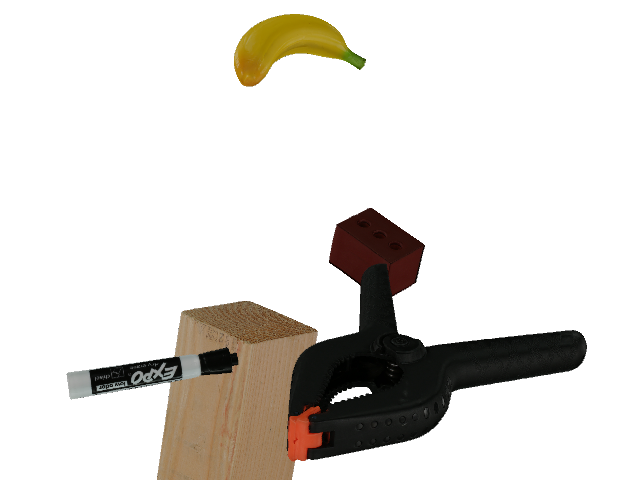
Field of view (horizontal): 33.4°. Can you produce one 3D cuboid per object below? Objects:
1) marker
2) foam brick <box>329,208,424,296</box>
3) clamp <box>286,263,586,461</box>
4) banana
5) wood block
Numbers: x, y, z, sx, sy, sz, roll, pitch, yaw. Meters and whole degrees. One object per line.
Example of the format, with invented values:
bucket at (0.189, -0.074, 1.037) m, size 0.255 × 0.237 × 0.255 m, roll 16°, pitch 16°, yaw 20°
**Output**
marker at (-0.118, 0.094, 0.759) m, size 0.121 × 0.020 × 0.020 m, roll -8°, pitch 2°, yaw -14°
foam brick at (0.056, 0.013, 1.061) m, size 0.052 × 0.051 × 0.078 m, roll -27°, pitch 50°, yaw -36°
clamp at (0.042, 0.072, 0.654) m, size 0.165 × 0.036 × 0.209 m, roll 22°, pitch 31°, yaw 38°
banana at (-0.028, -0.179, 0.984) m, size 0.070 × 0.037 × 0.197 m, roll 38°, pitch 32°, yaw 20°
wood block at (-0.079, 0.168, 0.953) m, size 0.090 × 0.206 × 0.090 m, roll 20°, pitch 17°, yaw 37°
